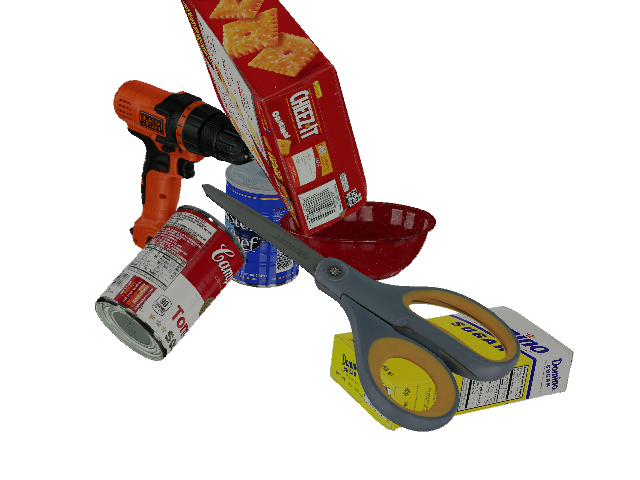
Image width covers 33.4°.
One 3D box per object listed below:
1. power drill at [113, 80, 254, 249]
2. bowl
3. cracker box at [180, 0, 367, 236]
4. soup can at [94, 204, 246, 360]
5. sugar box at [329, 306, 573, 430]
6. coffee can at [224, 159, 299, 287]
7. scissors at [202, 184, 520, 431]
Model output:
[{"bbox_3d":[-0.139,-0.062,1.117,0.185,0.188,0.057,26,36,31],"label":"power drill"},{"bbox_3d":[0.039,0.004,1.104,0.162,0.055,0.162,-1,15,0],"label":"bowl"},{"bbox_3d":[-0.043,-0.134,0.924,0.072,0.164,0.214,-26,48,-7],"label":"cracker box"},{"bbox_3d":[-0.113,0.032,0.808,0.069,0.068,0.102,0,44,52],"label":"soup can"},{"bbox_3d":[0.107,0.099,0.864,0.175,0.048,0.093,-10,27,-28],"label":"sugar box"},{"bbox_3d":[-0.074,-0.025,1.384,0.103,0.140,0.103,3,28,-2],"label":"coffee can"},{"bbox_3d":[0.006,0.036,0.570,0.202,0.096,0.016,22,-40,10],"label":"scissors"}]
